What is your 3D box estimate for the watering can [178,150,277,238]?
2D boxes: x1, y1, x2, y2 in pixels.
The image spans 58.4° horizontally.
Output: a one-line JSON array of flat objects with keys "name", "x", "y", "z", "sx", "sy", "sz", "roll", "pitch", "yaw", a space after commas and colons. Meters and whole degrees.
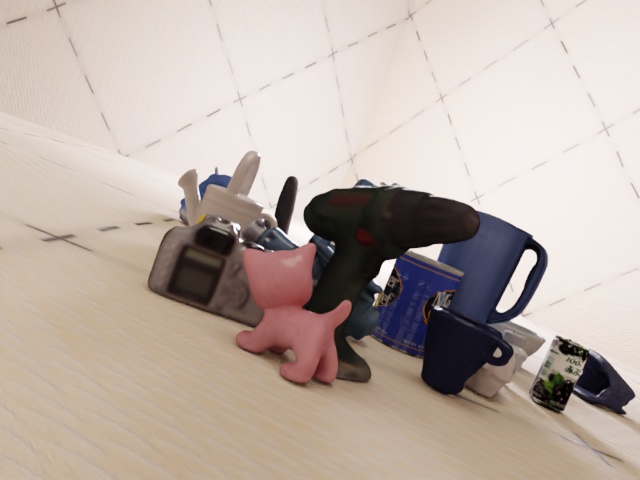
[{"name": "watering can", "x": -0.151, "y": -0.060, "z": 0.943, "sx": 0.173, "sy": 0.194, "sz": 0.100, "roll": 21, "pitch": 4, "yaw": -17}]

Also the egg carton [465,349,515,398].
[{"name": "egg carton", "x": 0.220, "y": 0.167, "z": 0.815, "sx": 0.107, "sy": 0.069, "sz": 0.150, "roll": 23, "pitch": 4, "yaw": 12}]

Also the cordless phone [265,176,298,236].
[{"name": "cordless phone", "x": -0.087, "y": -0.048, "z": 1.216, "sx": 0.094, "sy": 0.185, "sz": 0.147, "roll": 21, "pitch": 4, "yaw": -20}]

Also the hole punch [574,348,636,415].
[{"name": "hole punch", "x": 0.534, "y": 0.264, "z": 1.087, "sx": 0.101, "sy": 0.091, "sz": 0.108, "roll": 22, "pitch": 4, "yaw": -7}]

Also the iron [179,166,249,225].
[{"name": "iron", "x": -0.205, "y": -0.074, "z": 1.233, "sx": 0.119, "sy": 0.141, "sz": 0.257, "roll": 19, "pitch": 5, "yaw": -37}]

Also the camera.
[{"name": "camera", "x": -0.114, "y": 0.024, "z": 0.681, "sx": 0.143, "sy": 0.101, "sz": 0.136, "roll": 21, "pitch": 4, "yaw": -10}]

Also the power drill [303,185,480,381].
[{"name": "power drill", "x": 0.046, "y": 0.036, "z": 0.613, "sx": 0.076, "sy": 0.208, "sz": 0.228, "roll": 19, "pitch": 5, "yaw": -40}]

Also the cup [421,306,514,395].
[{"name": "cup", "x": 0.171, "y": 0.143, "z": 0.689, "sx": 0.092, "sy": 0.095, "sz": 0.117, "roll": 19, "pitch": 5, "yaw": -38}]

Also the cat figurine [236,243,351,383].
[{"name": "cat figurine", "x": -0.025, "y": 0.060, "z": 0.554, "sx": 0.127, "sy": 0.118, "sz": 0.067, "roll": 25, "pitch": 4, "yaw": 33}]

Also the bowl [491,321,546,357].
[{"name": "bowl", "x": 0.361, "y": 0.198, "z": 1.156, "sx": 0.167, "sy": 0.075, "sz": 0.167, "roll": 22, "pitch": 4, "yaw": -1}]

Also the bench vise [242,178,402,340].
[{"name": "bench vise", "x": 0.010, "y": 0.005, "z": 0.760, "sx": 0.208, "sy": 0.220, "sz": 0.121, "roll": 21, "pitch": 4, "yaw": -20}]

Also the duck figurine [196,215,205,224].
[{"name": "duck figurine", "x": -0.161, "y": 0.006, "z": 0.781, "sx": 0.104, "sy": 0.086, "sz": 0.078, "roll": 23, "pitch": 4, "yaw": 8}]
